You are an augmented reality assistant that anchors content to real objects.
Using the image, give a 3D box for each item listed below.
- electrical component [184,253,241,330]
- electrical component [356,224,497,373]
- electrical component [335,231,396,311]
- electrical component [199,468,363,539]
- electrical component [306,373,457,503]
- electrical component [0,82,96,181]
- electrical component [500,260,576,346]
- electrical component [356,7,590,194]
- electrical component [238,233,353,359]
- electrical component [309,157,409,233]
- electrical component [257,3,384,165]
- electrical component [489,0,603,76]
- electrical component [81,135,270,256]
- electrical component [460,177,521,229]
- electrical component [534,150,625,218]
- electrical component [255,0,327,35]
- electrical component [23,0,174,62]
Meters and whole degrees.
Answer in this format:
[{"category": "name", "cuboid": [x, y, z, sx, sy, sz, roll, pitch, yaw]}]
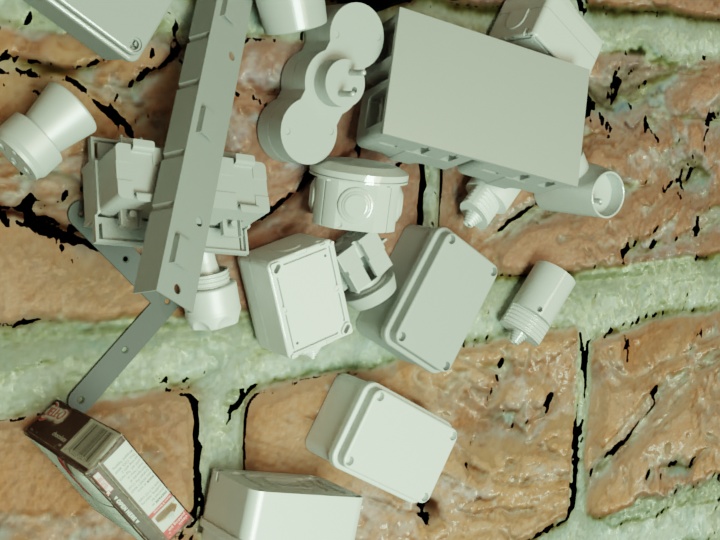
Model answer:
[{"category": "electrical component", "cuboid": [-0.116, 0.013, 0.823, 0.043, 0.043, 0.062, -17, 106, -32]}, {"category": "electrical component", "cuboid": [0.060, 0.025, 0.942, 0.078, 0.057, 0.113, 35, 78, -34]}, {"category": "electrical component", "cuboid": [0.000, 0.000, 0.903, 0.066, 0.048, 0.055, -38, 110, -25]}, {"category": "electrical component", "cuboid": [-0.064, 0.200, 0.872, 0.113, 0.078, 0.057, 12, 88, -36]}, {"category": "electrical component", "cuboid": [0.020, 0.147, 0.935, 0.113, 0.057, 0.078, 32, 79, -35]}, {"category": "electrical component", "cuboid": [-0.215, -0.094, 0.733, 0.055, 0.045, 0.045, -47, 121, -19]}, {"category": "electrical component", "cuboid": [0.167, 0.036, 1.028, 0.043, 0.043, 0.081, 42, 74, -33]}, {"category": "electrical component", "cuboid": [0.095, -0.137, 0.909, 0.186, 0.060, 0.105, 12, 79, -23]}, {"category": "electrical component", "cuboid": [-0.053, 0.025, 0.859, 0.062, 0.061, 0.096, -22, 110, -31]}, {"category": "electrical component", "cuboid": [-0.003, -0.062, 0.869, 0.080, 0.080, 0.051, -2, 105, -35]}, {"category": "electrical component", "cuboid": [-0.022, -0.146, 0.843, 0.052, 0.074, 0.138, 32, 79, -35]}, {"category": "electrical component", "cuboid": [0.173, -0.205, 0.977, 0.096, 0.062, 0.061, 37, 71, -34]}, {"category": "electrical component", "cuboid": [-0.132, -0.056, 0.780, 0.121, 0.063, 0.078, 4, 71, -36]}, {"category": "electrical component", "cuboid": [0.119, -0.072, 0.975, 0.043, 0.043, 0.081, 46, 72, -32]}, {"category": "electrical component", "cuboid": [0.198, -0.088, 1.008, 0.043, 0.077, 0.079, -41, 118, -23]}, {"category": "electrical component", "cuboid": [-0.054, -0.208, 0.823, 0.055, 0.055, 0.047, -24, 114, -30]}, {"category": "electrical component", "cuboid": [-0.177, -0.216, 0.732, 0.109, 0.056, 0.108, 35, 77, -34]}]
